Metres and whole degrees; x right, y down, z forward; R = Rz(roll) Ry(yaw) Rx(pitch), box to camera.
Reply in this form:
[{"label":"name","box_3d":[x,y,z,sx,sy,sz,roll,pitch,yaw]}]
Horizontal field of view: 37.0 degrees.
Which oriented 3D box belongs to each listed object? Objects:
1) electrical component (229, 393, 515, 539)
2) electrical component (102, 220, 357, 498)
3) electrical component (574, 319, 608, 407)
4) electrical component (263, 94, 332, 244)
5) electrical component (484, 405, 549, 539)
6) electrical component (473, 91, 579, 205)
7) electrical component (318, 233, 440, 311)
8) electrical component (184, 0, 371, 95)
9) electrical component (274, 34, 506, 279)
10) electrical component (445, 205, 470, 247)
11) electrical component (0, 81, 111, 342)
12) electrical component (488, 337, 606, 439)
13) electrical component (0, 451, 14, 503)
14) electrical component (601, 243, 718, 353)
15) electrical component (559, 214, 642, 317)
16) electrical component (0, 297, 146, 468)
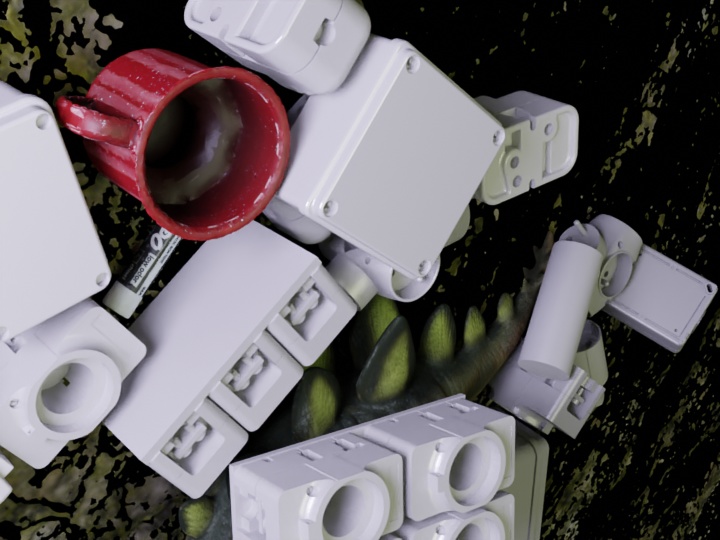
[{"label":"electrical component","box_3d":[0.016,0.155,0.672,0.186,0.060,0.105,-11,106,-37]},{"label":"electrical component","box_3d":[-0.085,0.050,0.650,0.150,0.089,0.061,-50,134,-11]},{"label":"electrical component","box_3d":[0.196,0.086,0.947,0.043,0.043,0.081,-37,131,-22]},{"label":"electrical component","box_3d":[-0.022,-0.066,0.673,0.095,0.054,0.059,-49,134,-11]},{"label":"electrical component","box_3d":[0.108,0.178,0.892,0.057,0.078,0.113,-17,121,-32]},{"label":"electrical component","box_3d":[0.101,-0.090,0.766,0.095,0.059,0.053,-23,124,-31]},{"label":"electrical component","box_3d":[0.000,0.000,0.708,0.079,0.077,0.043,-48,134,-12]},{"label":"electrical component","box_3d":[-0.043,-0.135,0.590,0.059,0.095,0.053,29,90,-45]},{"label":"electrical component","box_3d":[0.016,-0.065,0.626,0.109,0.056,0.108,30,89,-45]},{"label":"electrical component","box_3d":[0.043,-0.037,0.745,0.047,0.055,0.055,-22,124,-37]},{"label":"electrical component","box_3d":[-0.183,-0.029,0.547,0.078,0.057,0.113,-31,128,-26]},{"label":"electrical component","box_3d":[0.141,0.094,0.870,0.050,0.089,0.055,37,85,-45]},{"label":"electrical component","box_3d":[-0.234,0.091,0.558,0.061,0.062,0.096,-42,132,-18]},{"label":"electrical component","box_3d":[0.253,0.021,0.941,0.061,0.096,0.061,-57,163,-4]},{"label":"electrical component","box_3d":[0.189,-0.012,0.891,0.077,0.044,0.079,-54,135,-7]},{"label":"electrical component","box_3d":[-0.171,0.058,0.602,0.089,0.056,0.050,-49,134,-11]}]
